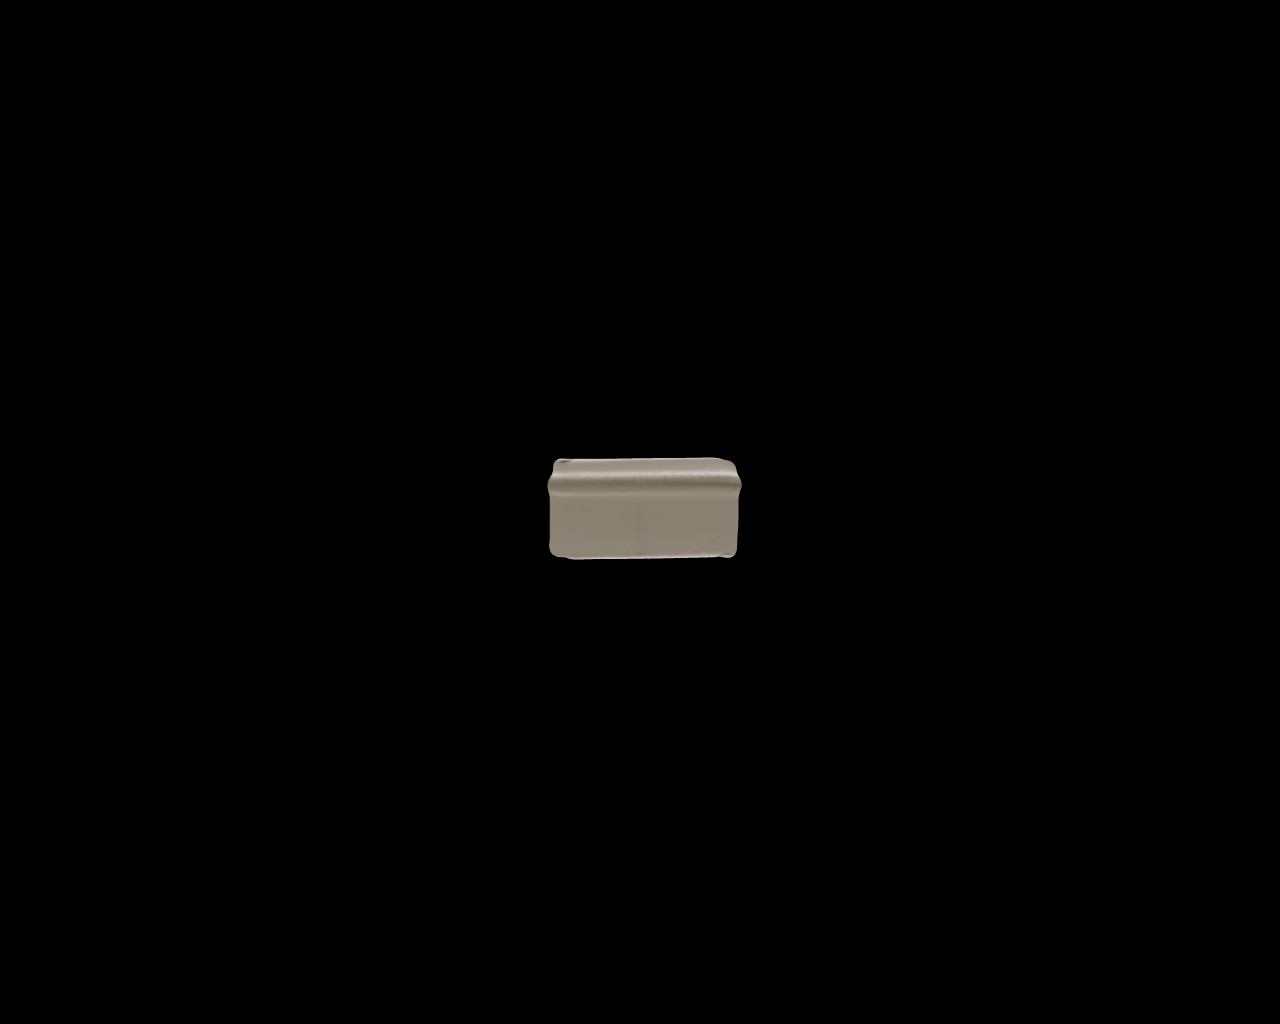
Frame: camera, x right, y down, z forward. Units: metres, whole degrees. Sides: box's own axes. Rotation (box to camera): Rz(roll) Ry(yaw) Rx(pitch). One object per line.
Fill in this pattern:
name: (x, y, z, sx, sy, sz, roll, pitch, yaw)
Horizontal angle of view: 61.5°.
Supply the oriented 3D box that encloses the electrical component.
electrical component: (0.001, -0.003, 0.650, 0.113, 0.057, 0.078, 0, 0, -4)
